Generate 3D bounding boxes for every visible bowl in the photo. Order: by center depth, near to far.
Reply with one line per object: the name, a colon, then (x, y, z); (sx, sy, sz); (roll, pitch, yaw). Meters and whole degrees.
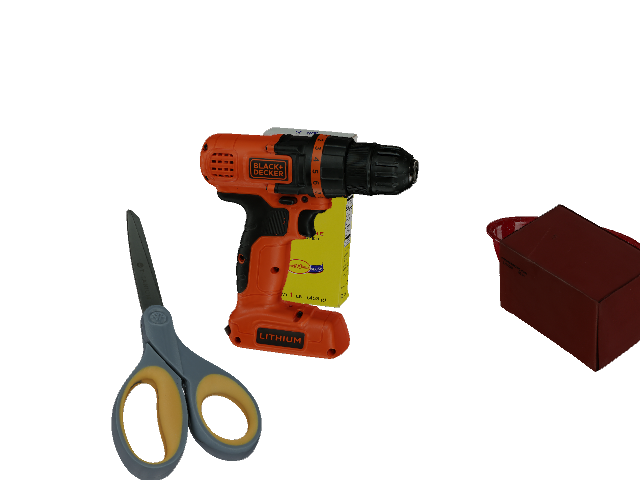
bowl: (0.249, 0.022, 1.107); (0.162, 0.055, 0.162); (5, 17, -2)

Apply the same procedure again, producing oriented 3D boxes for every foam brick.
foam brick: (0.146, 0.025, 0.606); (0.051, 0.053, 0.078); (-28, 41, -23)

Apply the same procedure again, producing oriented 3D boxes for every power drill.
power drill: (-0.011, 0.002, 0.901); (0.185, 0.188, 0.057); (6, 15, 17)

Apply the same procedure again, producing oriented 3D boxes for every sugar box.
sugar box: (-0.015, -0.024, 1.098); (0.093, 0.176, 0.048); (5, 16, 13)

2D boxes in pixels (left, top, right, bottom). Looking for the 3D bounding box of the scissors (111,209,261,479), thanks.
scissors: (-0.083, 0.060, 0.660); (0.096, 0.201, 0.016); (11, -46, -13)
